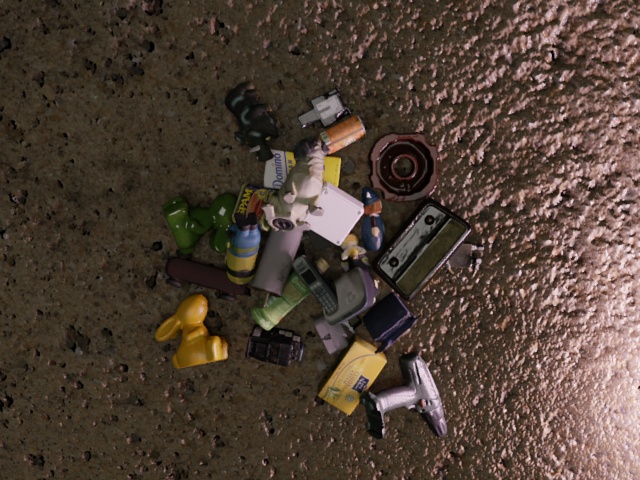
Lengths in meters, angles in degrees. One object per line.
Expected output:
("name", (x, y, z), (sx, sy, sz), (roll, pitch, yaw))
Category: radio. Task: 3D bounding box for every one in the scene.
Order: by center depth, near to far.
("radio", (0.238, 0.020, 1.270), (0.131, 0.073, 0.229), (42, 96, 19))

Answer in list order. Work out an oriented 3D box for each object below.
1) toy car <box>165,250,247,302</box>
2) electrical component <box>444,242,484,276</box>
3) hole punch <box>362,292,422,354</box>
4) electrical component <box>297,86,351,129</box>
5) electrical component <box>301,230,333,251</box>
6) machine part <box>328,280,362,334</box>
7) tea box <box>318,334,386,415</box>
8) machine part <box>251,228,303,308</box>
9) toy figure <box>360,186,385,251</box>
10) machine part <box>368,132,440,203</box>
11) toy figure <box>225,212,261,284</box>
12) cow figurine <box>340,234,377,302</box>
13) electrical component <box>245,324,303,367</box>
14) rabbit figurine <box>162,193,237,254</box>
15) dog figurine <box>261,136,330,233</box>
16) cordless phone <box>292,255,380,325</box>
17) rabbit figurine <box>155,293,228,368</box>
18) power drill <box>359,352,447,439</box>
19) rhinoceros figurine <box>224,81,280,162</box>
("toy car", (-0.278, 0.089, 1.313), (0.202, 0.053, 0.089), (15, 77, -3))
("electrical component", (0.345, 0.043, 1.306), (0.102, 0.045, 0.078), (9, 99, -1))
("hole punch", (0.167, 0.195, 1.298), (0.142, 0.116, 0.092), (-39, 88, 5))
("electrical component", (0.007, -0.299, 1.260), (0.119, 0.048, 0.074), (-31, 96, 5))
("electrical component", (-0.003, -0.004, 1.313), (0.094, 0.021, 0.063), (-20, 98, 2))
("machine part", (0.050, 0.161, 1.315), (0.039, 0.084, 0.139), (-40, 87, 29))
("tea box", (0.078, 0.333, 1.336), (0.098, 0.068, 0.169), (31, 96, -3))
("machine part", (-0.100, 0.045, 1.267), (0.079, 0.079, 0.243), (19, 76, -2))
("toy figure", (0.124, -0.052, 1.287), (0.058, 0.064, 0.154), (-6, 95, -38))
("machine part", (0.197, -0.173, 1.273), (0.179, 0.056, 0.179), (0, 99, -1))
("toy figure", (-0.179, 0.023, 1.229), (0.082, 0.089, 0.180), (13, 133, -5))
("cow figurine", (0.089, 0.071, 1.284), (0.068, 0.098, 0.167), (-21, 102, 3))
("electrical component", (-0.107, 0.255, 1.304), (0.134, 0.115, 0.058), (11, 100, 0))
("rabbit figurine", (-0.266, -0.044, 1.267), (0.170, 0.121, 0.159), (-23, 101, -11))
("dog figurine", (-0.053, -0.126, 1.222), (0.121, 0.190, 0.172), (34, 139, -32))
("cordless phone", (0.031, 0.091, 1.219), (0.184, 0.089, 0.146), (51, 130, -2))
("rabbit figurine", (-0.311, 0.220, 1.317), (0.162, 0.122, 0.173), (-9, 84, 11))
("power drill", (0.208, 0.406, 1.308), (0.207, 0.086, 0.232), (-16, 93, -23))
("rhinoceros figurine", (-0.155, -0.270, 1.231), (0.112, 0.073, 0.190), (-30, 80, 3))
